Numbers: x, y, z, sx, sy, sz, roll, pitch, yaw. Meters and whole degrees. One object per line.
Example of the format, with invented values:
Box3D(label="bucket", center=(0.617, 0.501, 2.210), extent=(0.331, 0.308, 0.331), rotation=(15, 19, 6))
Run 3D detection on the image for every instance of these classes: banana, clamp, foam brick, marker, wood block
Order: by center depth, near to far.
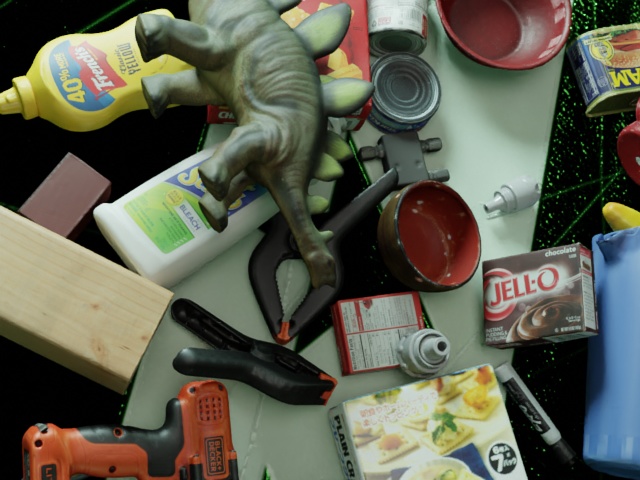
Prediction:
Box3D(label="wood block", center=(-0.246, 0.049, 0.956), extent=(0.206, 0.091, 0.090), rotation=(27, 69, -5))
Box3D(label="clamp", center=(-0.067, 0.108, 0.997), extent=(0.171, 0.120, 0.039), rotation=(24, 113, -26))
Box3D(label="foam brick", center=(-0.240, -0.033, 1.003), extent=(0.051, 0.053, 0.078), rotation=(36, 68, -2))
Box3D(label="clamp", center=(-0.007, 0.001, 1.058), extent=(0.164, 0.036, 0.210), rotation=(6, 73, -3))
Box3D(label="marker", center=(0.218, 0.176, 1.075), extent=(0.020, 0.020, 0.121), rotation=(-34, 84, -21))
Box3D(label="banana", center=(0.394, -0.008, 1.163), extent=(0.197, 0.037, 0.069), rotation=(-2, 89, -17))

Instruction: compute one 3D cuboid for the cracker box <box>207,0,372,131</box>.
Box3D(label="cracker box", center=(-0.035, -0.225, 1.104), extent=(0.164, 0.072, 0.213), rotation=(2, 73, -13))

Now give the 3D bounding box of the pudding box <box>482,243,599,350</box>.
Box3D(label="pudding box", center=(0.218, 0.058, 1.065), extent=(0.039, 0.114, 0.090), rotation=(21, 64, -50))

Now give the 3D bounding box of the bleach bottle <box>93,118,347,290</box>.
Box3D(label="bleach bottle", center=(-0.085, -0.056, 1.022), extent=(0.250, 0.068, 0.102), rotation=(-37, 75, -14))

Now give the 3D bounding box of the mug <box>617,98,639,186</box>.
Box3D(label="mug", center=(0.378, -0.114, 1.163), extent=(0.081, 0.093, 0.117), rotation=(-28, 113, -16))

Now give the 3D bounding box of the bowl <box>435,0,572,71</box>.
Box3D(label="bowl", center=(0.194, -0.250, 1.180), extent=(0.162, 0.055, 0.162), rotation=(4, 72, -14))

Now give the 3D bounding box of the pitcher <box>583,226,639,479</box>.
Box3D(label="pitcher", center=(0.339, 0.117, 1.074), extent=(0.149, 0.145, 0.243), rotation=(7, 74, 12))

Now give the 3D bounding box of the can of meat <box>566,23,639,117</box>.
Box3D(label="can of meat", center=(0.336, -0.192, 1.200), extent=(0.102, 0.057, 0.084), rotation=(-10, 74, -18))

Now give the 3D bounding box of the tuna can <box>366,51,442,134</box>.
Box3D(label="tuna can", center=(0.085, -0.156, 1.135), extent=(0.086, 0.034, 0.086), rotation=(4, 72, -13))

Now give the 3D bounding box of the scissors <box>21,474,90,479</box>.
Box3D(label="scissors", center=(-0.276, 0.213, 0.937), extent=(0.201, 0.016, 0.096), rotation=(9, 74, -13))

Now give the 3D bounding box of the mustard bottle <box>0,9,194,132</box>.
Box3D(label="mustard bottle", center=(-0.221, -0.158, 1.043), extent=(0.191, 0.058, 0.096), rotation=(-20, 80, -19))

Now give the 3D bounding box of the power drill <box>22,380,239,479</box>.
Box3D(label="power drill", center=(-0.160, 0.221, 0.930), extent=(0.187, 0.057, 0.184), rotation=(-2, 82, -25))

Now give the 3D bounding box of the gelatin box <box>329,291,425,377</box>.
Box3D(label="gelatin box", center=(0.059, 0.093, 1.054), extent=(0.089, 0.030, 0.073), rotation=(-6, 77, -17))

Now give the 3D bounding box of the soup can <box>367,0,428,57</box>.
Box3D(label="soup can", center=(0.084, -0.254, 1.146), extent=(0.068, 0.069, 0.102), rotation=(8, 72, -12))
